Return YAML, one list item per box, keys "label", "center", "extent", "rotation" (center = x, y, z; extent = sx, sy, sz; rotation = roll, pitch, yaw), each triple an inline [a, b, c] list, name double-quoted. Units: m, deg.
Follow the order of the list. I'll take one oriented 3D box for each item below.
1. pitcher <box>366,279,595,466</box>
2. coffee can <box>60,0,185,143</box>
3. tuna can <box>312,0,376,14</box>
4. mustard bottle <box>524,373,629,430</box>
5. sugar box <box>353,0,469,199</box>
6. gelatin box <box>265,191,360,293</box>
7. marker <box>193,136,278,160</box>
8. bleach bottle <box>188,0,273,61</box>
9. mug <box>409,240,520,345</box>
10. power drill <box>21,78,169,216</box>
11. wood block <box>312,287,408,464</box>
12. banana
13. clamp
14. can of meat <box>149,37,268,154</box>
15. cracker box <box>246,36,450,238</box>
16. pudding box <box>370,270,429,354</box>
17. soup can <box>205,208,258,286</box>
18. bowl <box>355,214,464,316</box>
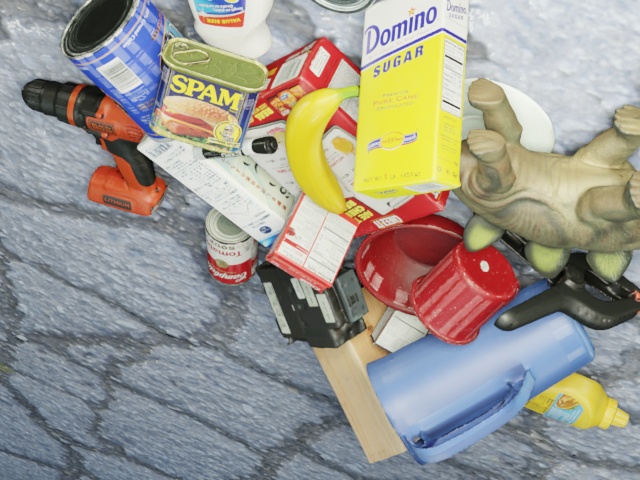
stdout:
- label: "pitcher"
  center: [0.186, 0.151, 1.214]
  extent: [0.243, 0.149, 0.145]
  rotation: [-30, 158, 7]
- label: "coffee can"
  center: [-0.183, -0.183, 1.105]
  extent: [0.103, 0.102, 0.140]
  rotation: [-3, 146, 38]
- label: "tuna can"
  center: [0.019, -0.243, 0.950]
  extent: [0.086, 0.033, 0.086]
  rotation: [18, 148, 12]
- label: "mustard bottle"
  center: [0.304, 0.197, 1.377]
  extent: [0.191, 0.058, 0.096]
  rotation: [22, 149, 7]
- label: "sugar box"
  center: [0.080, -0.129, 0.944]
  extent: [0.094, 0.176, 0.048]
  rotation: [-6, 168, 41]
- label: "gelatin box"
  center: [-0.008, 0.002, 1.146]
  extent: [0.073, 0.089, 0.030]
  rotation: [31, 152, -12]
- label: "marker"
  center: [-0.089, -0.097, 1.125]
  extent: [0.121, 0.020, 0.020]
  rotation: [0, 141, 44]
- label: "bleach bottle"
  center: [-0.080, -0.246, 0.992]
  extent: [0.103, 0.068, 0.251]
  rotation: [15, 150, 14]
- label: "mug"
  center: [0.166, 0.054, 1.151]
  extent: [0.117, 0.093, 0.082]
  rotation: [9, 138, -31]
- label: "power drill"
  center: [-0.270, -0.117, 1.326]
  extent: [0.184, 0.057, 0.188]
  rotation: [17, 148, 15]
- label: "wood block"
  center: [0.071, 0.170, 1.377]
  extent: [0.090, 0.090, 0.206]
  rotation: [-37, 77, 56]
- label: "banana"
  center: [-0.002, -0.088, 1.052]
  extent: [0.070, 0.037, 0.198]
  rotation: [21, 149, 9]
- label: "clamp"
  center: [0.257, 0.053, 1.125]
  extent: [0.209, 0.164, 0.036]
  rotation: [21, 135, -15]
- label: "can of meat"
  center: [-0.112, -0.139, 1.045]
  extent: [0.102, 0.057, 0.084]
  rotation: [17, 127, -7]
- label: "cracker box"
  center: [0.016, -0.102, 1.128]
  extent: [0.213, 0.072, 0.164]
  rotation: [40, 147, -24]
- label: "pudding box"
  center: [0.129, 0.100, 1.317]
  extent: [0.090, 0.113, 0.039]
  rotation: [31, -172, -7]
- label: "soup can"
  center: [-0.114, 0.005, 1.386]
  extent: [0.068, 0.068, 0.102]
  rotation: [20, 148, 10]
- label: "bowl"
  center: [0.124, 0.020, 1.231]
  extent: [0.162, 0.055, 0.162]
  rotation: [11, 138, 9]
